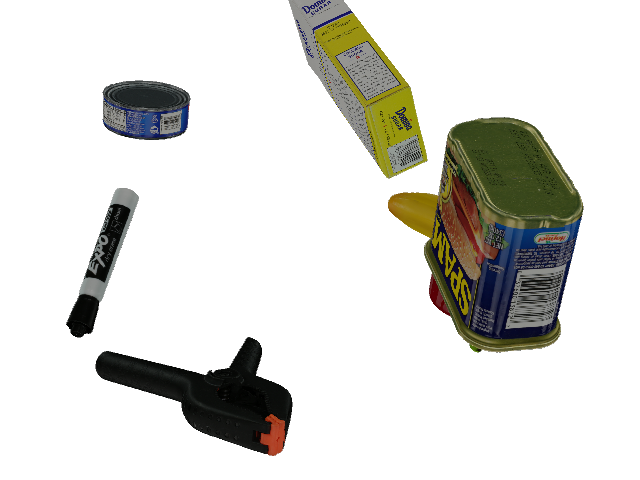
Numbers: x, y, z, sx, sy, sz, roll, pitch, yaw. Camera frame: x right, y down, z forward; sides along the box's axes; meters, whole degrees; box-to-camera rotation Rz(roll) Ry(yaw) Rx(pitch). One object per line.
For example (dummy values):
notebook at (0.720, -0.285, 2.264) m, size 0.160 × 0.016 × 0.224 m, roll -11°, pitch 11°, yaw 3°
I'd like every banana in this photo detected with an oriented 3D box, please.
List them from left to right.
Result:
banana at (0.112, 0.009, 0.810) m, size 0.069 × 0.037 × 0.198 m, roll -9°, pitch 33°, yaw -12°

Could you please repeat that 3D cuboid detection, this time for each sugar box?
sugar box at (0.031, -0.144, 0.924) m, size 0.048 × 0.176 × 0.093 m, roll -24°, pitch -40°, yaw -3°

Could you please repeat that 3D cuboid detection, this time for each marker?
marker at (-0.157, 0.015, 0.770) m, size 0.020 × 0.121 × 0.020 m, roll 10°, pitch -32°, yaw 6°

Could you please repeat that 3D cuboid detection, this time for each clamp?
clamp at (-0.079, 0.130, 0.934) m, size 0.164 × 0.036 × 0.210 m, roll -6°, pitch 18°, yaw -37°

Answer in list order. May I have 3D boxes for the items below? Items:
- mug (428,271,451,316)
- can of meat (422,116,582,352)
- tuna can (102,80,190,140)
mug at (0.148, 0.020, 1.056) m, size 0.093 × 0.081 × 0.117 m, roll -6°, pitch 33°, yaw -21°
can of meat at (0.096, -0.006, 0.569) m, size 0.057 × 0.084 × 0.102 m, roll -3°, pitch 37°, yaw -10°
tuna can at (-0.173, -0.130, 1.059) m, size 0.086 × 0.034 × 0.086 m, roll 6°, pitch 25°, yaw -3°
